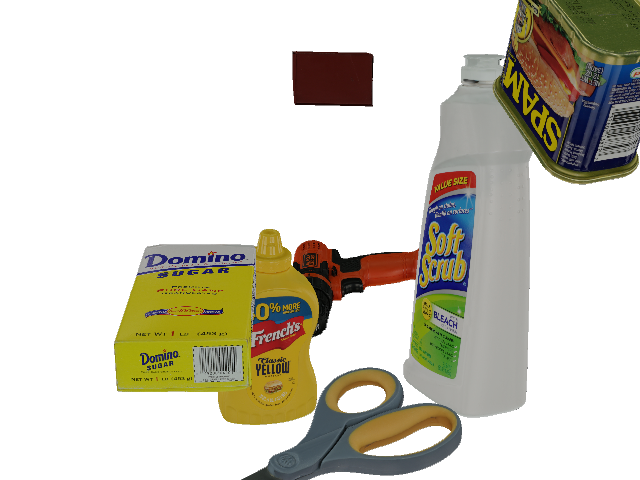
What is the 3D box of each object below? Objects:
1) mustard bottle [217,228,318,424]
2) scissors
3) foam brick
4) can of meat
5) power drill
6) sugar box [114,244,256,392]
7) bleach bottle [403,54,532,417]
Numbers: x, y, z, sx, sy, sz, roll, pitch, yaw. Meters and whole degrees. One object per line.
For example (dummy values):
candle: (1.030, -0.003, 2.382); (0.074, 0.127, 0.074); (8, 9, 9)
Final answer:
mustard bottle: (-0.050, 0.081, 1.021); (0.096, 0.192, 0.058); (-3, 22, -13)
scissors: (-0.018, 0.117, 0.615); (0.201, 0.016, 0.096); (-9, 31, -15)
foam brick: (0.012, -0.159, 1.052); (0.078, 0.051, 0.053); (1, 12, -3)
can of meat: (0.142, -0.096, 0.587); (0.057, 0.084, 0.102); (-10, 47, -15)
power drill: (0.056, 0.051, 1.238); (0.187, 0.057, 0.184); (-2, 28, 2)
sugar box: (-0.096, 0.052, 0.800); (0.093, 0.048, 0.176); (0, 24, -3)
bleach bottle: (0.108, -0.007, 0.766); (0.068, 0.251, 0.103); (-7, 17, -24)
